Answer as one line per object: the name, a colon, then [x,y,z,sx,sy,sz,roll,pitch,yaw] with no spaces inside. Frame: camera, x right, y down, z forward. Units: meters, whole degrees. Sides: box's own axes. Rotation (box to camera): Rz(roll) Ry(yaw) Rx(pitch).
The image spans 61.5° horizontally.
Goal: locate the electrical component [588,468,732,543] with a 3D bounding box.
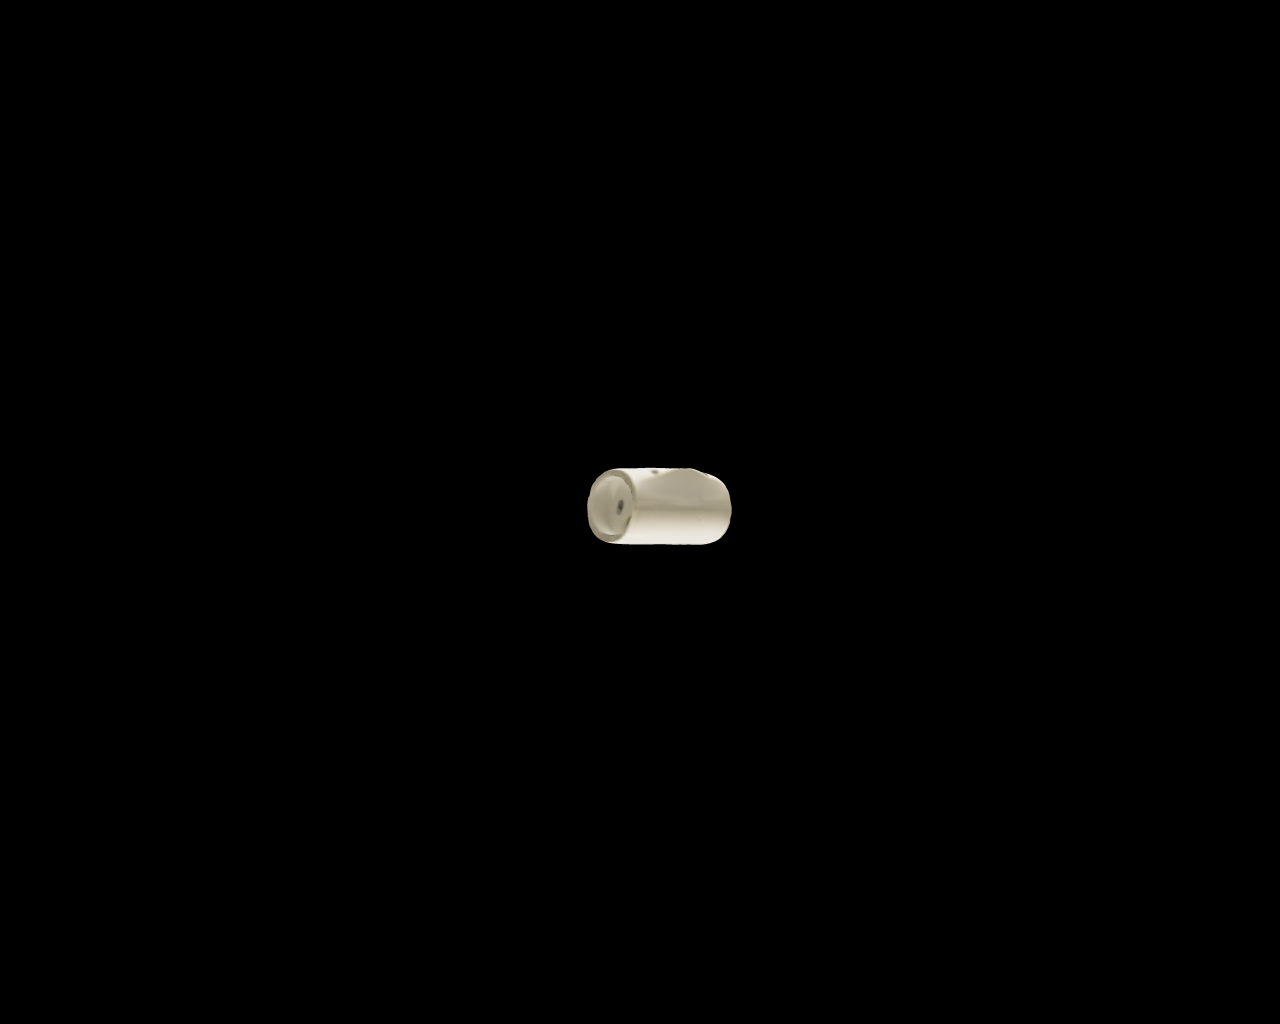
electrical component: [0.001,-0.003,0.650,0.077,0.043,0.079,2,-2,-40]
